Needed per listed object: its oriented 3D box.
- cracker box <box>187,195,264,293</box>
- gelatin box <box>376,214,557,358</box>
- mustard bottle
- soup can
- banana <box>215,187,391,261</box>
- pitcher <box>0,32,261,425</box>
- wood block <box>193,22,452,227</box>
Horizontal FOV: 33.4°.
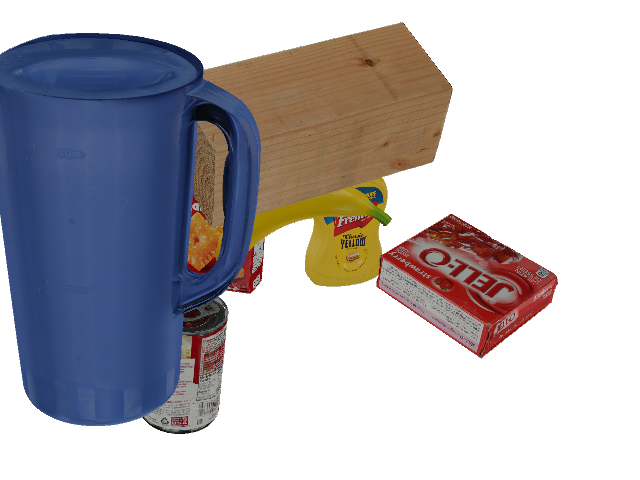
[{"bbox_3d":[-0.163,-0.040,1.526,0.164,0.214,0.072,9,23,10],"label":"cracker box"},{"bbox_3d":[0.092,0.026,0.676,0.089,0.030,0.073,34,45,31],"label":"gelatin box"},{"bbox_3d":[0.034,-0.039,1.307,0.096,0.192,0.058,-6,30,-19],"label":"mustard bottle"},{"bbox_3d":[-0.113,0.098,0.874,0.068,0.102,0.068,6,29,-3],"label":"soup can"},{"bbox_3d":[-0.032,-0.021,1.060,0.198,0.069,0.037,-13,20,26],"label":"banana"},{"bbox_3d":[-0.134,-0.003,0.692,0.144,0.243,0.149,-13,31,-30],"label":"pitcher"},{"bbox_3d":[-0.009,-0.096,0.867,0.205,0.091,0.090,-17,-34,-20],"label":"wood block"}]
